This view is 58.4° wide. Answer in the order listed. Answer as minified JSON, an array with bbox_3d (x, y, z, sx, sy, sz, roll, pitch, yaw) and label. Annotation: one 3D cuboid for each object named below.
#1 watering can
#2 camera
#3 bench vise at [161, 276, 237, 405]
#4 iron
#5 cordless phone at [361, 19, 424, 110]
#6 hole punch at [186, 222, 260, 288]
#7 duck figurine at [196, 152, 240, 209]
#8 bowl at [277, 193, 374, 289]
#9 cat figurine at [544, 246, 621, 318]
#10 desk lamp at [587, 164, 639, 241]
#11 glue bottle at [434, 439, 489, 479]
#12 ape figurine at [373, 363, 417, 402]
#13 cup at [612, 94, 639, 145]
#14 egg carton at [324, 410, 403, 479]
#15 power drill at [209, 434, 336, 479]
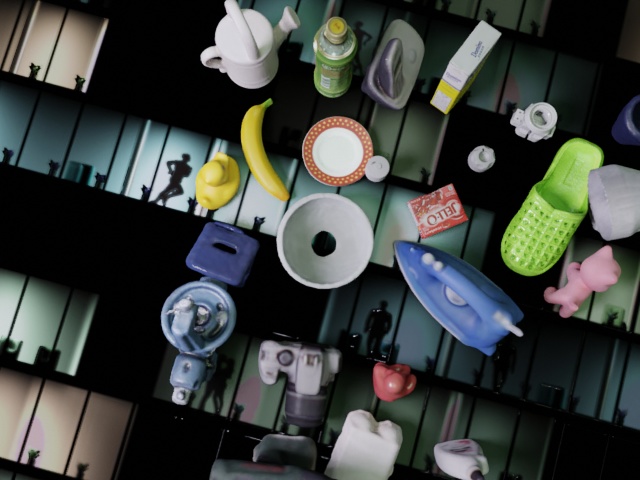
[{"bbox_3d":[-0.121,-0.347,0.981,0.101,0.194,0.173,45,86,4],"label":"watering can"},{"bbox_3d":[-0.037,0.244,0.973,0.143,0.101,0.137,6,84,0],"label":"camera"},{"bbox_3d":[-0.194,0.160,0.919,0.121,0.219,0.207,-6,85,-1],"label":"bench vise"},{"bbox_3d":[0.232,0.082,0.973,0.258,0.141,0.119,40,85,3],"label":"iron"},{"bbox_3d":[0.135,-0.320,0.988,0.094,0.185,0.148,18,84,1],"label":"cordless phone"},{"bbox_3d":[-0.168,0.022,0.997,0.108,0.091,0.101,21,85,1],"label":"hole punch"},{"bbox_3d":[-0.186,-0.108,1.012,0.077,0.086,0.105,23,85,2],"label":"duck figurine"},{"bbox_3d":[0.009,0.004,1.010,0.167,0.074,0.167,0,84,-1],"label":"bowl"},{"bbox_3d":[0.464,0.074,0.990,0.067,0.117,0.128,40,85,3],"label":"cat figurine"},{"bbox_3d":[0.529,-0.069,0.956,0.203,0.213,0.118,-11,85,-2],"label":"desk lamp"},{"bbox_3d":[0.238,0.364,0.930,0.078,0.173,0.037,-12,85,-2],"label":"glue bottle"},{"bbox_3d":[0.125,0.243,0.980,0.078,0.092,0.076,40,85,3],"label":"ape figurine"},{"bbox_3d":[0.583,-0.202,1.030,0.117,0.095,0.092,25,85,2],"label":"cup"},{"bbox_3d":[0.074,0.372,0.978,0.107,0.069,0.150,22,85,1],"label":"egg carton"},{"bbox_3d":[-0.051,0.372,0.906,0.229,0.208,0.076,4,84,0],"label":"power drill"}]
